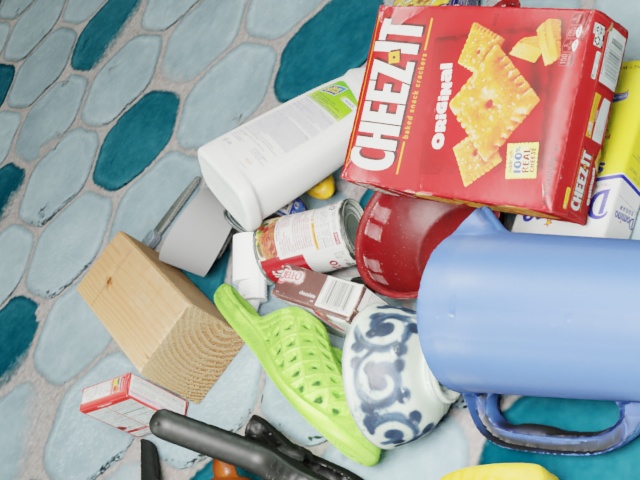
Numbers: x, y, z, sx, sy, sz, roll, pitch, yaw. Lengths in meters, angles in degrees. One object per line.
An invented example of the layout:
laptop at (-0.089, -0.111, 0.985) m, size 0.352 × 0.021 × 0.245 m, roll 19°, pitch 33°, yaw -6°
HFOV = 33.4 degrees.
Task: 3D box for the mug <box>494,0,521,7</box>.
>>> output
mug at (0.184, -0.172, 0.997) m, size 0.093 × 0.081 × 0.117 m, roll -41°, pitch 25°, yaw 39°

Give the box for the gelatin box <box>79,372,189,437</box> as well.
gelatin box at (-0.194, 0.174, 1.121) m, size 0.073 × 0.089 × 0.030 m, roll -21°, pitch 51°, yaw 33°

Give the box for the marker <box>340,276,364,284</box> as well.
marker at (0.011, 0.046, 1.067) m, size 0.121 × 0.020 × 0.020 m, roll -5°, pitch 58°, yaw 44°

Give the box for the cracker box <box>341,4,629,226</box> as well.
cracker box at (0.131, -0.110, 0.894) m, size 0.214 × 0.072 × 0.164 m, roll 12°, pitch 88°, yaw 40°

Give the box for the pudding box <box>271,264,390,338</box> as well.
pudding box at (0.022, 0.065, 0.984) m, size 0.114 × 0.090 × 0.039 m, roll 17°, pitch 75°, yaw 49°

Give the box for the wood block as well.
wood block at (-0.179, 0.081, 1.179) m, size 0.091 × 0.090 × 0.206 m, roll -53°, pitch 38°, yaw 1°

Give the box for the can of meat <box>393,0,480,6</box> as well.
can of meat at (0.121, -0.241, 1.146) m, size 0.102 × 0.057 × 0.084 m, roll -14°, pitch 50°, yaw 38°

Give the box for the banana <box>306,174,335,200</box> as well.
banana at (-0.043, -0.068, 1.189) m, size 0.198 × 0.037 × 0.069 m, roll 1°, pitch 48°, yaw 45°

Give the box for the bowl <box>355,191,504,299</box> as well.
bowl at (0.111, -0.007, 0.977) m, size 0.162 × 0.055 × 0.162 m, roll -26°, pitch 45°, yaw 30°

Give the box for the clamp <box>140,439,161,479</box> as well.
clamp at (-0.186, 0.261, 1.047) m, size 0.120 × 0.039 × 0.172 m, roll -24°, pitch 30°, yaw -25°

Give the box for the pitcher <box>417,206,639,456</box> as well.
pitcher at (0.203, 0.068, 0.781) m, size 0.243 × 0.149 × 0.144 m, roll 1°, pitch 47°, yaw 42°

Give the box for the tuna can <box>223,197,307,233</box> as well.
tuna can at (-0.058, -0.030, 1.142) m, size 0.086 × 0.086 × 0.033 m, roll -6°, pitch 56°, yaw 43°

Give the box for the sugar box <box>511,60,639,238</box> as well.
sugar box at (0.232, -0.067, 0.908) m, size 0.094 × 0.048 × 0.176 m, roll 2°, pitch 62°, yaw 46°

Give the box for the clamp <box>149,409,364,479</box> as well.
clamp at (-0.025, 0.195, 0.925) m, size 0.210 × 0.164 × 0.036 m, roll 21°, pitch 91°, yaw 24°

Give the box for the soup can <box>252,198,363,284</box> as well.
soup can at (-0.007, 0.001, 1.069) m, size 0.102 × 0.068 × 0.068 m, roll -14°, pitch 51°, yaw 26°

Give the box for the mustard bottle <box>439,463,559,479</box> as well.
mustard bottle at (0.122, 0.259, 0.758) m, size 0.096 × 0.058 × 0.191 m, roll -16°, pitch 51°, yaw 35°

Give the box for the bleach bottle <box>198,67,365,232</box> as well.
bleach bottle at (0.004, -0.111, 1.100) m, size 0.250 × 0.068 × 0.103 m, roll -31°, pitch 54°, yaw -17°

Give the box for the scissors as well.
scissors at (-0.208, 0.014, 1.318) m, size 0.202 × 0.016 × 0.096 m, roll -43°, pitch 40°, yaw 12°
